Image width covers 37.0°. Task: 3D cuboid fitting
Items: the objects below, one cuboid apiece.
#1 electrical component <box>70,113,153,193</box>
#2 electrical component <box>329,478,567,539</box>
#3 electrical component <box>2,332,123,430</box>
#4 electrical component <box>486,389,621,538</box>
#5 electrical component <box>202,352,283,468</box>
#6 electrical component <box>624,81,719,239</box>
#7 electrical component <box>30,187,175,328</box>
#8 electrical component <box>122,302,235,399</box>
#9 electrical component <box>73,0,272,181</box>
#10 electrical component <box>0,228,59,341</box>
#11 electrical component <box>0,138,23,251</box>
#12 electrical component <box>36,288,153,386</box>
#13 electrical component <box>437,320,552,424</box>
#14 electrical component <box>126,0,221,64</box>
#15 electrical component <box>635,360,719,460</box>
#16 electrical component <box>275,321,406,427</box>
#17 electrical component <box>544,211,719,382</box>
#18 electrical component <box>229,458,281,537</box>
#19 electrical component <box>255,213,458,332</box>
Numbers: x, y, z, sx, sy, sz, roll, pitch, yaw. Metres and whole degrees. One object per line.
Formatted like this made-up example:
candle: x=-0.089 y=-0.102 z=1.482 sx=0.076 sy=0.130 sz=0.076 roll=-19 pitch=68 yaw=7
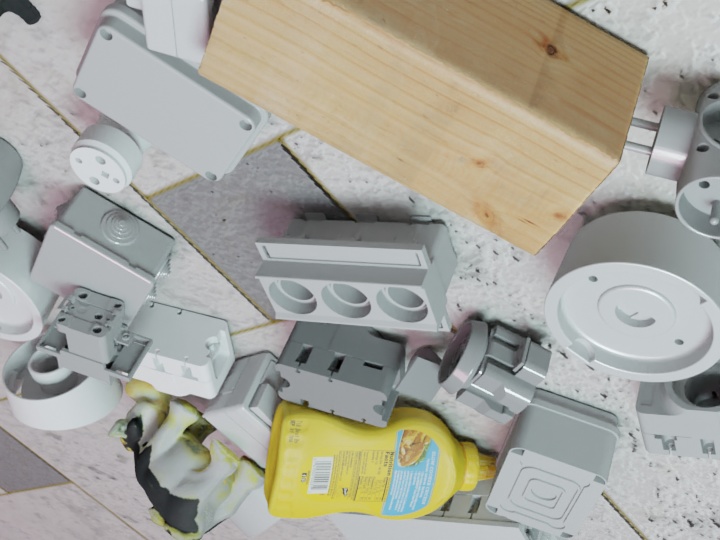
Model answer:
electrical component: x=-0.164 y=-0.085 z=0.727 sx=0.045 sy=0.055 sz=0.045 roll=15 pitch=142 yaw=12
electrical component: x=0.080 y=0.227 z=0.966 sx=0.186 sy=0.060 sz=0.105 roll=-3 pitch=135 yaw=31
electrical component: x=-0.272 y=0.102 z=0.980 sx=0.099 sy=0.099 sz=0.064 roll=9 pitch=134 yaw=20
electrical component: x=0.150 y=0.152 z=0.841 sx=0.078 sy=0.057 sz=0.113 roll=19 pitch=142 yaw=7
electrical component: x=-0.074 y=0.124 z=0.925 sx=0.061 sy=0.061 sz=0.096 roll=-18 pitch=126 yaw=42
electrical component: x=0.172 y=-0.063 z=0.555 sx=0.079 sy=0.077 sz=0.044 roll=16 pitch=142 yaw=11
electrical component: x=-0.201 y=-0.009 z=0.845 sx=0.100 sy=0.048 sz=0.099 roll=31 pitch=142 yaw=-9
electrical component: x=-0.157 y=0.069 z=0.913 sx=0.089 sy=0.050 sz=0.055 roll=13 pitch=141 yaw=15
electrical component: x=-0.109 y=-0.117 z=0.658 sx=0.113 sy=0.057 sz=0.078 roll=32 pitch=142 yaw=-11
electrical component: x=-0.301 y=0.002 z=0.901 sx=0.108 sy=0.060 sz=0.108 roll=15 pitch=142 yaw=12
electrical component: x=-0.286 y=-0.049 z=0.818 sx=0.043 sy=0.077 sz=0.079 roll=0 pitch=137 yaw=28
electrical component: x=-0.209 y=0.051 z=0.843 sx=0.081 sy=0.042 sz=0.063 roll=17 pitch=139 yaw=8
electrical component: x=0.093 y=0.071 z=0.775 sx=0.057 sy=0.058 sz=0.078 roll=27 pitch=143 yaw=-8
electrical component: x=-0.106 y=-0.160 z=0.598 sx=0.077 sy=0.065 sz=0.047 roll=17 pitch=142 yaw=10
electrical component: x=0.237 y=0.092 z=0.727 sx=0.089 sy=0.050 sz=0.055 roll=2 pitch=137 yaw=27
electrical component: x=-0.013 y=0.076 z=0.839 sx=0.089 sy=0.055 sz=0.050 roll=14 pitch=142 yaw=13
electrical component: x=0.172 y=0.011 z=0.657 sx=0.108 sy=0.060 sz=0.108 roll=15 pitch=142 yaw=12
electrical component: x=-0.080 y=0.202 z=0.996 sx=0.064 sy=0.099 sz=0.099 roll=41 pitch=140 yaw=-11
electrical component: x=0.000 y=0.000 z=0.734 sx=0.121 sy=0.063 sz=0.078 roll=3 pitch=138 yaw=25
